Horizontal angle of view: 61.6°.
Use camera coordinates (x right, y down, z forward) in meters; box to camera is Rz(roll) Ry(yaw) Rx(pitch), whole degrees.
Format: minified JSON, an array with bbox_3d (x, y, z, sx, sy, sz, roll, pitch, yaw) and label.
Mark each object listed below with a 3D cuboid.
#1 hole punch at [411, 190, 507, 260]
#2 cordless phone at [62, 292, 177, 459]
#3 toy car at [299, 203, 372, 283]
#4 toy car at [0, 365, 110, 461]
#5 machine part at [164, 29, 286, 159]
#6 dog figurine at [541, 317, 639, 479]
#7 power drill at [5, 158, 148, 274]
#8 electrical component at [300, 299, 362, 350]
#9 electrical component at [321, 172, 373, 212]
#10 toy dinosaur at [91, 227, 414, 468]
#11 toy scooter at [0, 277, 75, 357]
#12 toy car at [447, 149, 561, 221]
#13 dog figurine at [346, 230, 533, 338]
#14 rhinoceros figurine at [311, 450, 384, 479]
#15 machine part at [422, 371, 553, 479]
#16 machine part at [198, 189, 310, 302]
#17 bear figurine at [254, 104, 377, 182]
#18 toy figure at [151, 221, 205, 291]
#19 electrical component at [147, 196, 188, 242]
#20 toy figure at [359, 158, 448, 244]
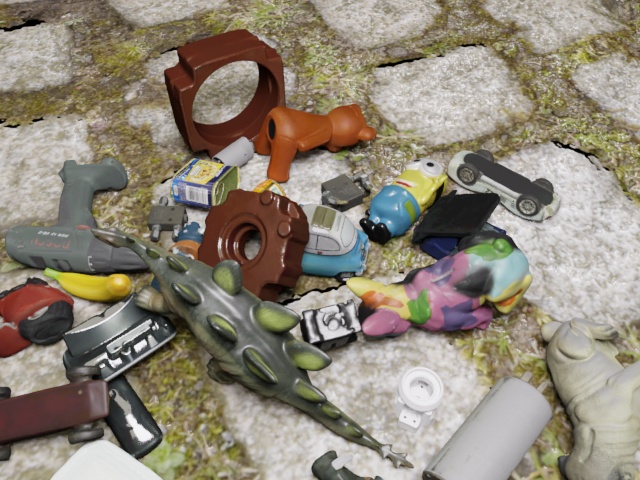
[{"bbox_3d":[0.229,-0.013,0.867,0.116,0.092,0.142,7,47,45],"label":"hole punch"},{"bbox_3d":[-0.240,0.176,0.710,0.146,0.088,0.184,-32,70,-26],"label":"cordless phone"},{"bbox_3d":[-0.002,-0.003,0.832,0.162,0.102,0.109,12,53,10],"label":"toy car"},{"bbox_3d":[-0.336,0.209,0.649,0.202,0.053,0.089,-16,69,12],"label":"toy car"},{"bbox_3d":[-0.167,-0.262,0.974,0.201,0.200,0.087,-27,54,-20],"label":"machine part"},{"bbox_3d":[0.327,0.209,0.676,0.173,0.121,0.190,23,66,47],"label":"dog figurine"},{"bbox_3d":[-0.369,-0.034,0.872,0.232,0.085,0.207,-2,59,0],"label":"power drill"},{"bbox_3d":[0.010,0.121,0.728,0.075,0.119,0.048,-11,69,-12],"label":"electrical component"},{"bbox_3d":[0.045,-0.085,0.934,0.102,0.045,0.078,-20,56,-17],"label":"electrical component"},{"bbox_3d":[-0.084,0.131,0.663,0.471,0.198,0.105,40,68,-11],"label":"toy dinosaur"},{"bbox_3d":[-0.446,0.109,0.751,0.184,0.075,0.135,-33,57,-19],"label":"toy scooter"},{"bbox_3d":[0.323,-0.098,0.946,0.202,0.056,0.073,33,51,22],"label":"toy car"},{"bbox_3d":[0.151,0.069,0.736,0.219,0.191,0.108,-4,56,-24],"label":"dog figurine"},{"bbox_3d":[0.056,0.319,0.591,0.112,0.073,0.190,-37,61,-25],"label":"rhinoceros figurine"},{"bbox_3d":[0.204,0.248,0.649,0.079,0.079,0.243,37,58,25],"label":"machine part"},{"bbox_3d":[-0.102,0.008,0.790,0.180,0.056,0.179,-6,78,29],"label":"machine part"},{"bbox_3d":[-0.007,-0.189,0.992,0.196,0.131,0.120,-6,50,-29],"label":"bear figurine"},{"bbox_3d":[-0.215,0.036,0.825,0.064,0.057,0.154,14,47,2],"label":"toy figure"},{"bbox_3d":[-0.254,-0.037,0.904,0.063,0.021,0.094,0,50,-2],"label":"electrical component"},{"bbox_3d":[0.142,-0.066,0.900,0.082,0.089,0.180,36,67,17],"label":"toy figure"}]
